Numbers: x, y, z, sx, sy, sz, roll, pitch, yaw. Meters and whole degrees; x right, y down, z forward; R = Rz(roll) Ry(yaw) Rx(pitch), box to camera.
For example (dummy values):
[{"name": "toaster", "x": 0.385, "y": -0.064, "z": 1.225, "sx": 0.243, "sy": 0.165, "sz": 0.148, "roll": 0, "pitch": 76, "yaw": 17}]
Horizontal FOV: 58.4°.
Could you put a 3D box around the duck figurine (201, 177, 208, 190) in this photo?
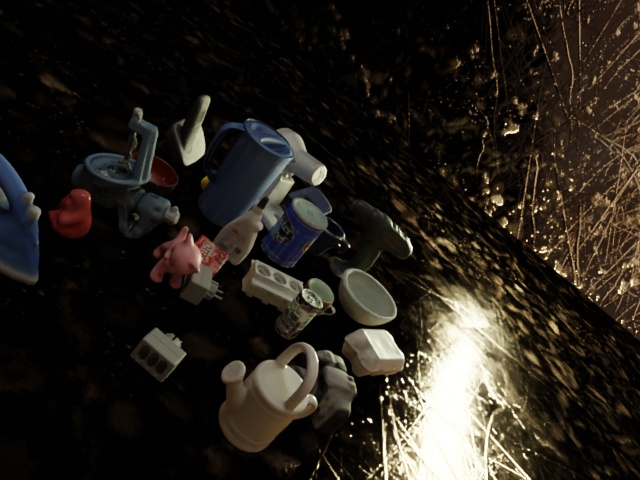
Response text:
[{"name": "duck figurine", "x": -0.239, "y": -0.151, "z": 1.420, "sx": 0.077, "sy": 0.086, "sz": 0.105, "roll": 49, "pitch": 26, "yaw": 18}]

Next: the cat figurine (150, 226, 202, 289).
[{"name": "cat figurine", "x": -0.259, "y": 0.027, "z": 1.065, "sx": 0.067, "sy": 0.117, "sz": 0.127, "roll": 26, "pitch": 29, "yaw": -29}]

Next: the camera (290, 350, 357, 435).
[{"name": "camera", "x": -0.011, "y": 0.261, "z": 1.053, "sx": 0.137, "sy": 0.100, "sz": 0.143, "roll": 27, "pitch": 28, "yaw": -27}]

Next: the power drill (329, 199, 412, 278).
[{"name": "power drill", "x": 0.121, "y": 0.014, "z": 1.509, "sx": 0.230, "sy": 0.208, "sz": 0.075, "roll": 26, "pitch": 28, "yaw": -28}]

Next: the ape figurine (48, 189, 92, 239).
[{"name": "ape figurine", "x": -0.425, "y": -0.052, "z": 0.990, "sx": 0.076, "sy": 0.092, "sz": 0.078, "roll": 36, "pitch": 25, "yaw": -10}]

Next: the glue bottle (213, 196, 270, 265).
[{"name": "glue bottle", "x": -0.158, "y": -0.028, "z": 1.229, "sx": 0.078, "sy": 0.173, "sz": 0.037, "roll": 40, "pitch": 25, "yaw": 0}]

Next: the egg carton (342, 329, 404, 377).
[{"name": "egg carton", "x": 0.121, "y": 0.254, "z": 1.284, "sx": 0.151, "sy": 0.069, "sz": 0.107, "roll": 11, "pitch": 38, "yaw": -47}]

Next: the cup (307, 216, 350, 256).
[{"name": "cup", "x": 0.014, "y": 0.005, "z": 1.509, "sx": 0.117, "sy": 0.095, "sz": 0.092, "roll": 43, "pitch": 25, "yaw": 6}]

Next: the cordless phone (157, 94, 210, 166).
[{"name": "cordless phone", "x": -0.307, "y": -0.284, "z": 1.422, "sx": 0.094, "sy": 0.185, "sz": 0.147, "roll": 37, "pitch": 25, "yaw": -7}]

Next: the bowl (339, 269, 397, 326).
[{"name": "bowl", "x": 0.104, "y": 0.154, "z": 1.417, "sx": 0.168, "sy": 0.074, "sz": 0.167, "roll": 32, "pitch": 26, "yaw": -18}]

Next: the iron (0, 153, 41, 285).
[{"name": "iron", "x": -0.492, "y": -0.066, "z": 0.861, "sx": 0.258, "sy": 0.141, "sz": 0.119, "roll": 42, "pitch": 25, "yaw": 4}]

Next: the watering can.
[{"name": "watering can", "x": -0.074, "y": 0.237, "z": 0.893, "sx": 0.173, "sy": 0.194, "sz": 0.100, "roll": 9, "pitch": 39, "yaw": -48}]

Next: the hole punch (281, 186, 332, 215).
[{"name": "hole punch", "x": -0.036, "y": -0.092, "z": 1.600, "sx": 0.108, "sy": 0.091, "sz": 0.101, "roll": 52, "pitch": 27, "yaw": 22}]

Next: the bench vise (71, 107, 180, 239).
[{"name": "bench vise", "x": -0.339, "y": -0.127, "z": 1.082, "sx": 0.208, "sy": 0.219, "sz": 0.121, "roll": 31, "pitch": 26, "yaw": -19}]

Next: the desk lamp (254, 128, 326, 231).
[{"name": "desk lamp", "x": -0.086, "y": -0.155, "z": 1.489, "sx": 0.118, "sy": 0.213, "sz": 0.203, "roll": 3, "pitch": 44, "yaw": -53}]
